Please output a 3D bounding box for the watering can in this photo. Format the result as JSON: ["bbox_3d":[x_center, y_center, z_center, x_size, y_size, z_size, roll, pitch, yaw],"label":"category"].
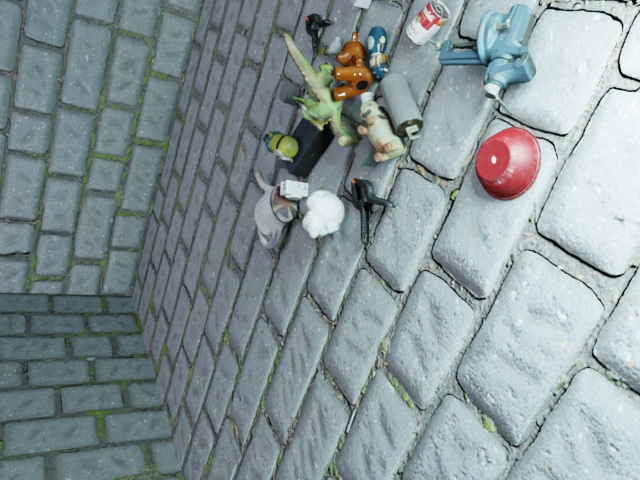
[{"bbox_3d":[-0.184,-0.144,1.934,0.221,0.104,0.354,-34,57,48],"label":"watering can"}]

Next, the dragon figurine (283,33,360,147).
[{"bbox_3d":[-0.013,-0.441,1.566,0.120,0.407,0.248,-37,14,31],"label":"dragon figurine"}]

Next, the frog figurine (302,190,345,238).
[{"bbox_3d":[0.005,-0.079,1.576,0.122,0.162,0.136,-23,99,22],"label":"frog figurine"}]
